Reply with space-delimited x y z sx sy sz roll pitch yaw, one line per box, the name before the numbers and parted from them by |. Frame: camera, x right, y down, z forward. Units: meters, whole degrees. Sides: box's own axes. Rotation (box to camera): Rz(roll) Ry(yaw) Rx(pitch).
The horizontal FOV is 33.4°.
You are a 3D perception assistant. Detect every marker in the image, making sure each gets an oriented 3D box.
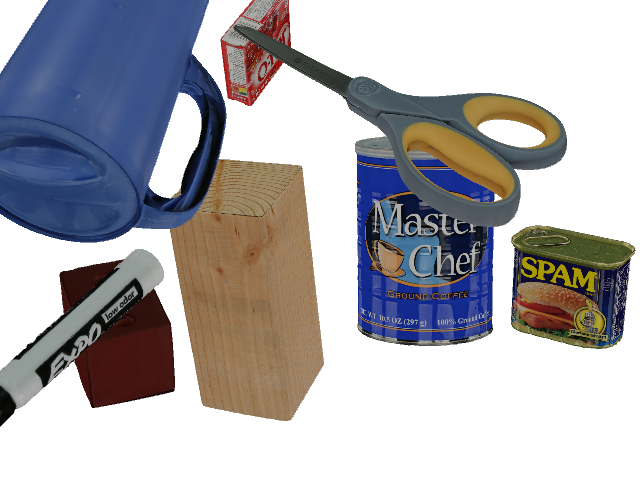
marker | -0.111 0.045 0.451 0.020 0.020 0.121 0 34 41

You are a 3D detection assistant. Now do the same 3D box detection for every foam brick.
foam brick | -0.126 0.056 0.657 0.052 0.051 0.078 -11 36 -21

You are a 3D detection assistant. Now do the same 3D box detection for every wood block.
wood block | -0.061 0.044 0.927 0.090 0.206 0.090 7 32 21

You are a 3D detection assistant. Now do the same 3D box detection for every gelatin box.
gelatin box | -0.059 -0.184 1.009 0.030 0.089 0.073 20 -36 17

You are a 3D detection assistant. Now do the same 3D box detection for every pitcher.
pitcher | -0.154 -0.124 0.804 0.145 0.242 0.149 -4 -40 25

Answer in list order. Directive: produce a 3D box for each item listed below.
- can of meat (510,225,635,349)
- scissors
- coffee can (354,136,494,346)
can of meat | 0.217 0.041 0.931 0.102 0.084 0.057 14 26 33
scissors | 0.044 -0.076 0.551 0.096 0.016 0.202 -23 48 -23
coffee can | 0.077 -0.004 0.789 0.103 0.140 0.103 -1 11 0
